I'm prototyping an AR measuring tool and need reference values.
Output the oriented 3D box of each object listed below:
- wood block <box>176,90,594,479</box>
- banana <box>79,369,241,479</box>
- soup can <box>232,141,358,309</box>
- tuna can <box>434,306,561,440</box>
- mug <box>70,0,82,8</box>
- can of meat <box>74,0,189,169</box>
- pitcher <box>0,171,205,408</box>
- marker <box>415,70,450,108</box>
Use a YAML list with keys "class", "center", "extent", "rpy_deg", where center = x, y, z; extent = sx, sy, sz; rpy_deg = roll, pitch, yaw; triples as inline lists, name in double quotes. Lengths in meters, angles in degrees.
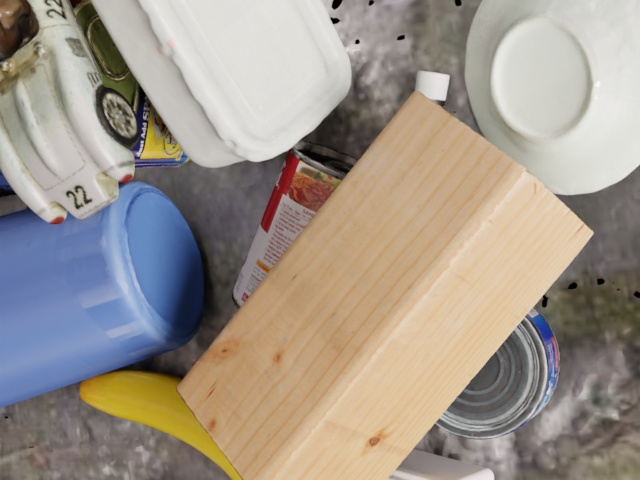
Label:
- class: "wood block"
  center: [0.033, 0.038, 0.567]
  extent: [0.206, 0.090, 0.090]
  rpy_deg: [-51, 49, 6]
- class: "banana"
  center: [-0.070, 0.135, 0.682]
  extent: [0.198, 0.037, 0.069]
  rpy_deg: [40, 78, 20]
- class: "soup can"
  center: [-0.004, 0.001, 0.633]
  extent: [0.069, 0.068, 0.102]
  rpy_deg: [28, 106, 19]
- class: "tuna can"
  center: [0.092, 0.070, 0.614]
  extent: [0.086, 0.033, 0.086]
  rpy_deg: [1, 92, 22]
- class: "mug"
  center: [-0.181, -0.149, 0.690]
  extent: [0.093, 0.081, 0.117]
  rpy_deg: [-31, 82, 23]
- class: "can of meat"
  center: [-0.115, -0.093, 0.664]
  extent: [0.057, 0.083, 0.102]
  rpy_deg: [15, 101, 22]
- class: "pitcher"
  center: [-0.203, 0.034, 0.699]
  extent: [0.243, 0.145, 0.149]
  rpy_deg: [-17, 110, 21]
- class: "marker"
  center: [0.057, -0.038, 0.628]
  extent: [0.020, 0.020, 0.121]
  rpy_deg: [12, 100, 22]
